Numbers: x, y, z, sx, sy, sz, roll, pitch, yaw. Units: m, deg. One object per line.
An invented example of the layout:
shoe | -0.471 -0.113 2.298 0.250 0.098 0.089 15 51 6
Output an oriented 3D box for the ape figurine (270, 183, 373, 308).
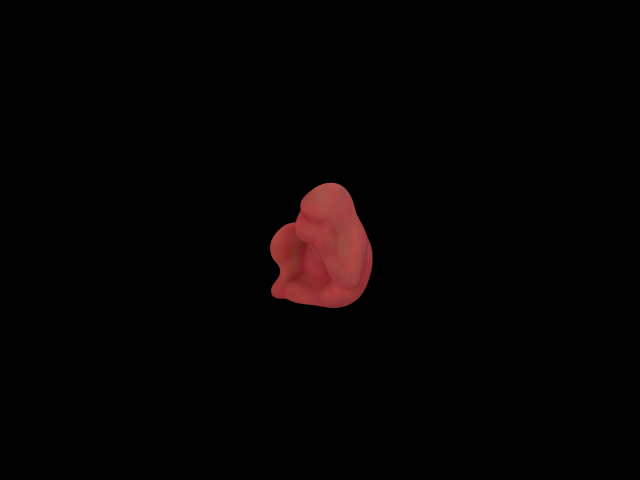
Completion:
ape figurine | 0.004 0.001 0.400 0.076 0.092 0.077 -17 40 -21
